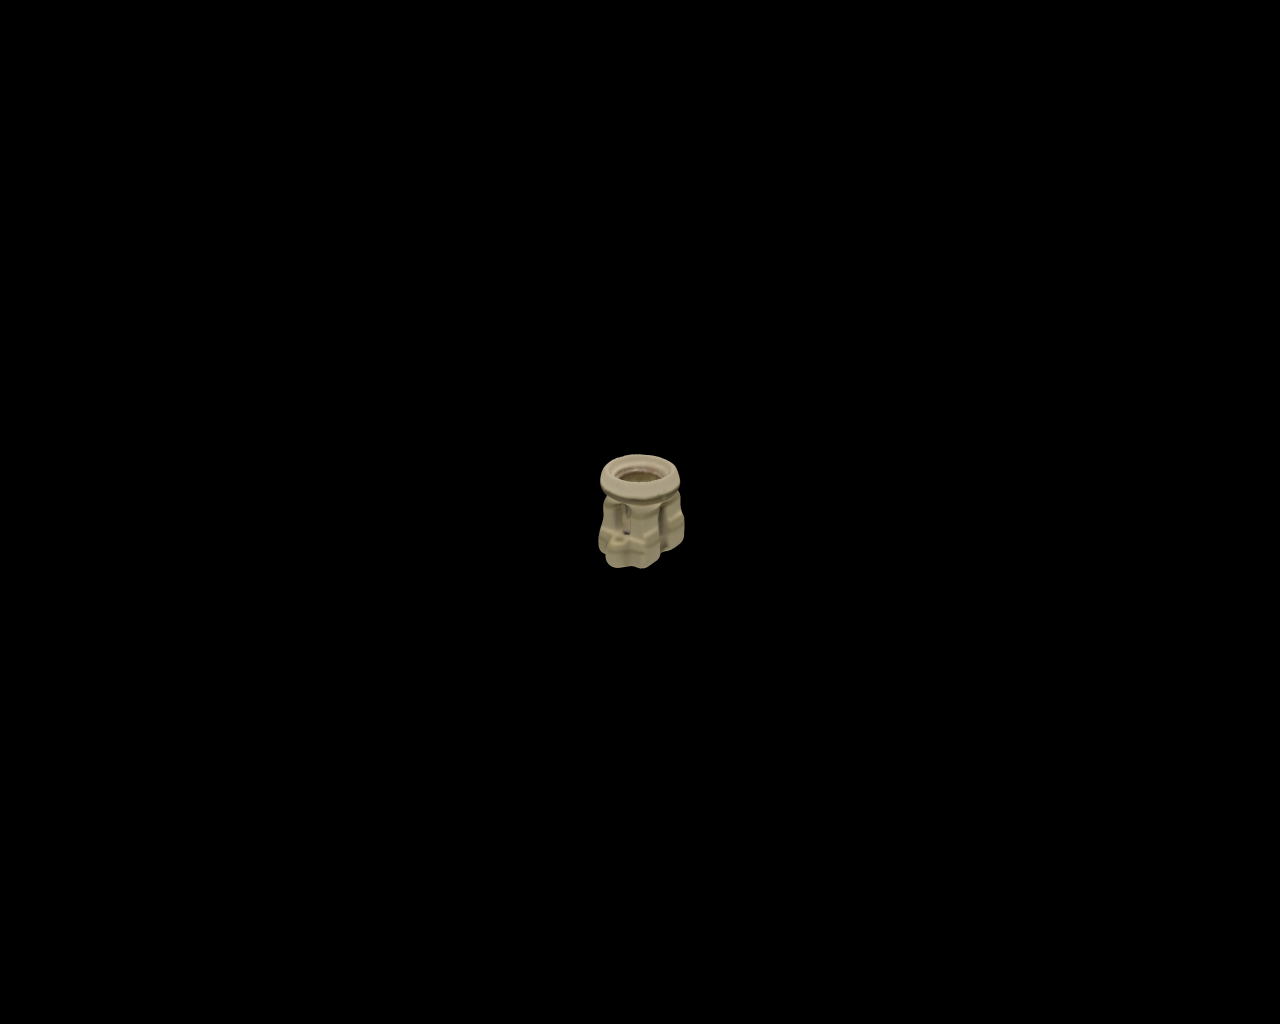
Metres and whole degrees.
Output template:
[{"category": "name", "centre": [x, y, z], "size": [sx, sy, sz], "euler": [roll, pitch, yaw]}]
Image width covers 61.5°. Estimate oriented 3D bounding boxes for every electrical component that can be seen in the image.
[{"category": "electrical component", "centre": [0.001, -0.003, 0.650], "size": [0.048, 0.055, 0.066], "euler": [20, 35, 31]}]
